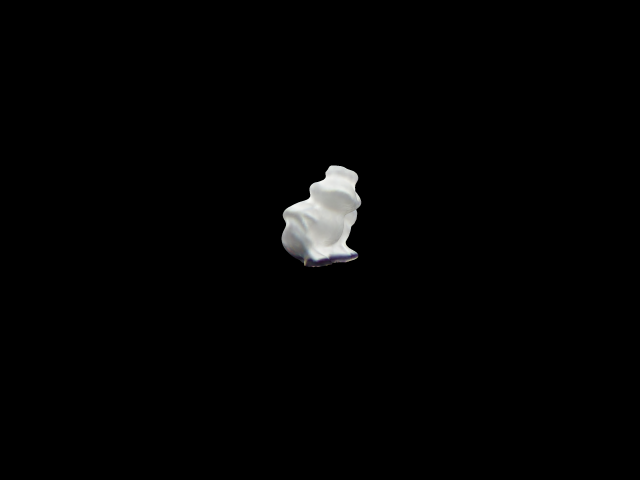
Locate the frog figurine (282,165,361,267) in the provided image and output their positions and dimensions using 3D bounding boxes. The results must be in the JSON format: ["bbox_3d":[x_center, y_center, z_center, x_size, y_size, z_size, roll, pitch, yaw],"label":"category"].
[{"bbox_3d":[0.003,-0.043,0.850,0.137,0.159,0.123,-2,4,-28],"label":"frog figurine"}]
